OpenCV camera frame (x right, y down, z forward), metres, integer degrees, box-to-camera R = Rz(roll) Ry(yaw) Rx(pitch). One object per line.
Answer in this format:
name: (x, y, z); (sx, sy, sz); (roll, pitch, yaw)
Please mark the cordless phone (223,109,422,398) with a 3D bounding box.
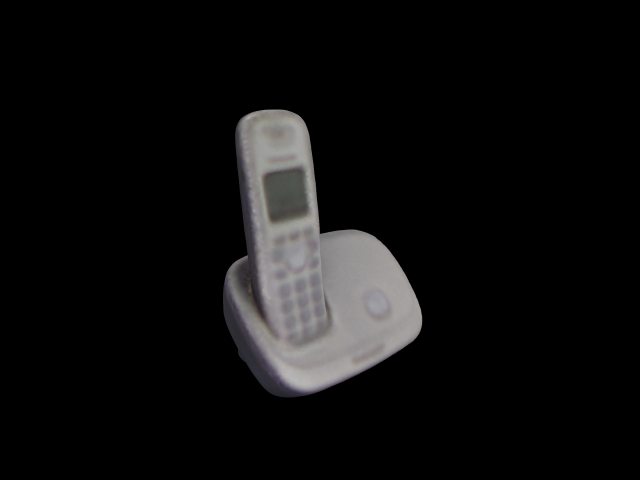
cordless phone: (0.004, 0.001, 0.400); (0.148, 0.185, 0.093); (-17, 26, -41)
